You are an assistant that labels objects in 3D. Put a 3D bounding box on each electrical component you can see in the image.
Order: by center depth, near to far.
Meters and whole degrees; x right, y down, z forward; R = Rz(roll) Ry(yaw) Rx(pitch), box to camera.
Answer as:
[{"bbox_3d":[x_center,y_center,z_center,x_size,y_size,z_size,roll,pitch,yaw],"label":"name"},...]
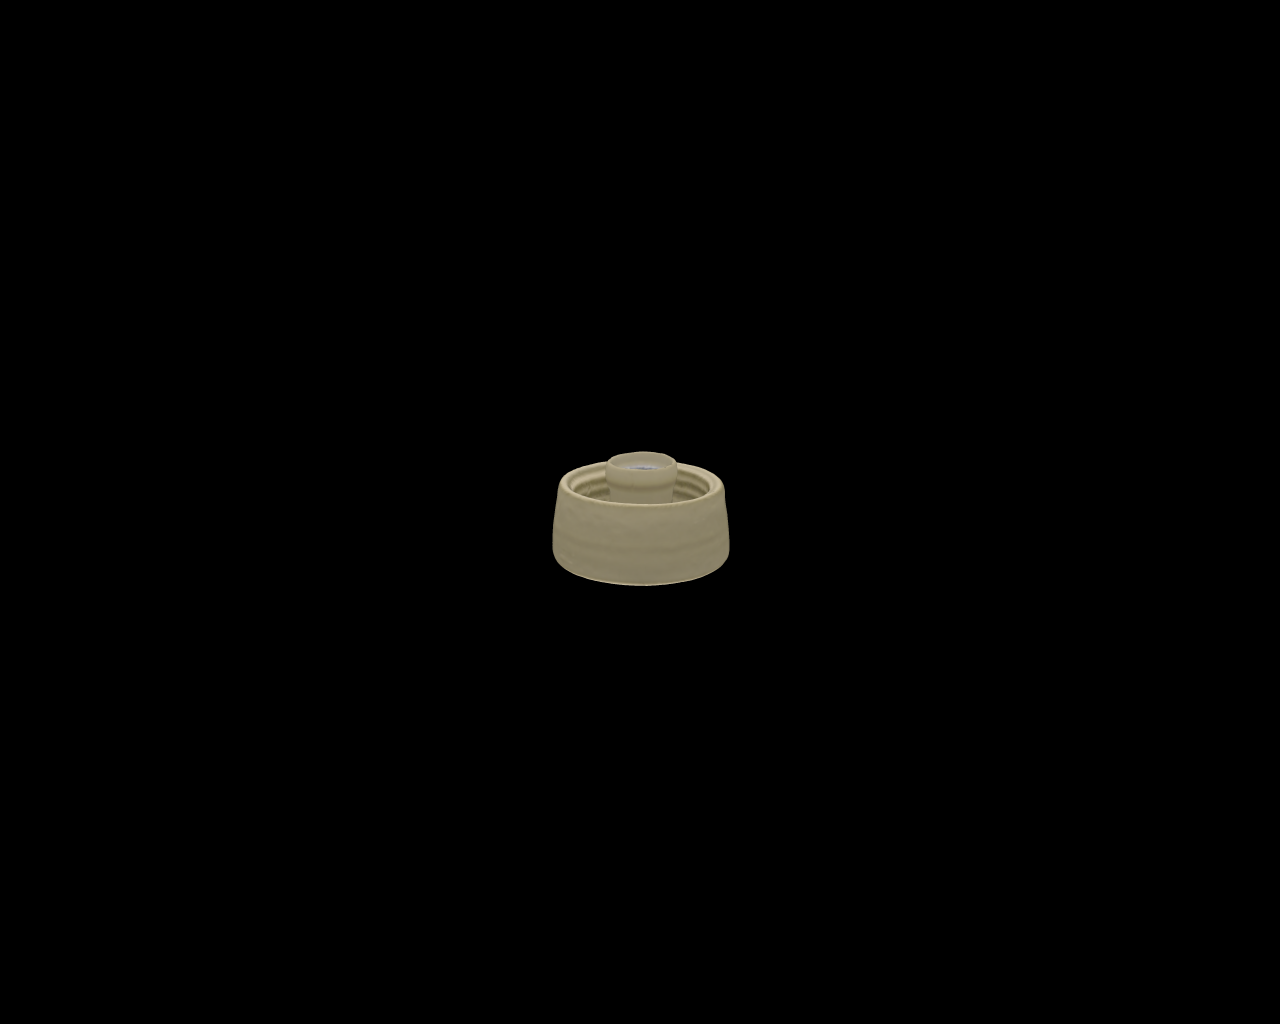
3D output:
[{"bbox_3d":[0.001,-0.003,0.650,0.108,0.060,0.108,0,18,0],"label":"electrical component"}]
